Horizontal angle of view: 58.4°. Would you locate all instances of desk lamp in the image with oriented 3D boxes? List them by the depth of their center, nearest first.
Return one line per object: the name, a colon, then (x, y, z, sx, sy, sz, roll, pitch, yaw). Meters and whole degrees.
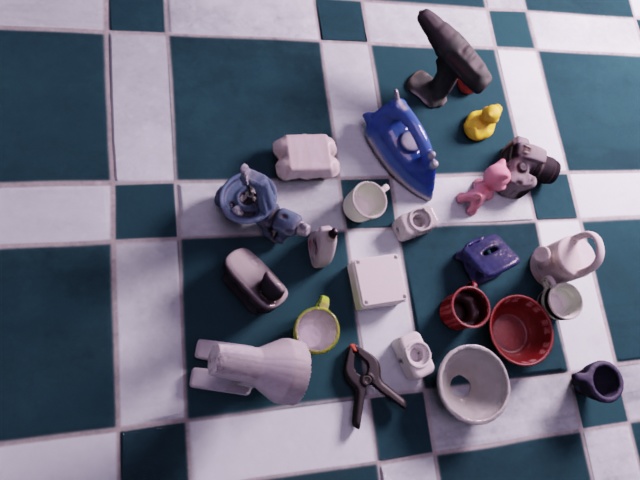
desk lamp: (-0.134, 0.240, 1.068, 0.203, 0.213, 0.118, 10, 71, -11)

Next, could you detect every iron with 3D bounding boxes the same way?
iron: (0.214, -0.223, 1.333, 0.119, 0.141, 0.258, -30, 83, -20)

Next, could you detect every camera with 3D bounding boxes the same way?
camera: (0.525, -0.176, 1.419, 0.137, 0.100, 0.143, 16, 70, -9)

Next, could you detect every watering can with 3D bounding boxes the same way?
watering can: (0.572, 0.043, 1.314, 0.173, 0.194, 0.101, -19, 79, -18)

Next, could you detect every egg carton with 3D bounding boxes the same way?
egg carton: (-0.031, -0.187, 1.299, 0.150, 0.069, 0.107, -5, 75, -15)

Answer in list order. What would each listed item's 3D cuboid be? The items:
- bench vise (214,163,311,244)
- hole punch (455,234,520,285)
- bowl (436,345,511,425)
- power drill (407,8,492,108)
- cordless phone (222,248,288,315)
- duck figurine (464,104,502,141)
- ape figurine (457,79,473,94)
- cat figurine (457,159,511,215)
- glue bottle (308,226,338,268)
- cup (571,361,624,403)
bench vise: (-0.109, -0.085, 1.169, 0.207, 0.219, 0.121, 12, 71, -10)
hole punch: (0.387, 0.039, 1.324, 0.109, 0.091, 0.101, -23, 80, -19)
bowl: (0.317, 0.312, 1.233, 0.168, 0.074, 0.167, 4, 73, -13)
power drill: (0.292, -0.419, 1.376, 0.229, 0.208, 0.076, 39, 69, 0)
cordless phone: (-0.123, 0.069, 1.137, 0.147, 0.185, 0.094, 43, 69, 2)
duck figurine: (0.416, -0.303, 1.438, 0.105, 0.086, 0.077, -40, 86, -21)
ape figurine: (0.394, -0.424, 1.466, 0.078, 0.092, 0.076, 33, 69, -2)
cat figurine: (0.403, -0.131, 1.366, 0.128, 0.117, 0.067, -42, 87, -21)
glue bottle: (0.011, 0.004, 1.197, 0.037, 0.173, 0.078, -10, 76, -16)
cup: (0.604, 0.320, 1.292, 0.118, 0.095, 0.092, 11, 71, -10)
